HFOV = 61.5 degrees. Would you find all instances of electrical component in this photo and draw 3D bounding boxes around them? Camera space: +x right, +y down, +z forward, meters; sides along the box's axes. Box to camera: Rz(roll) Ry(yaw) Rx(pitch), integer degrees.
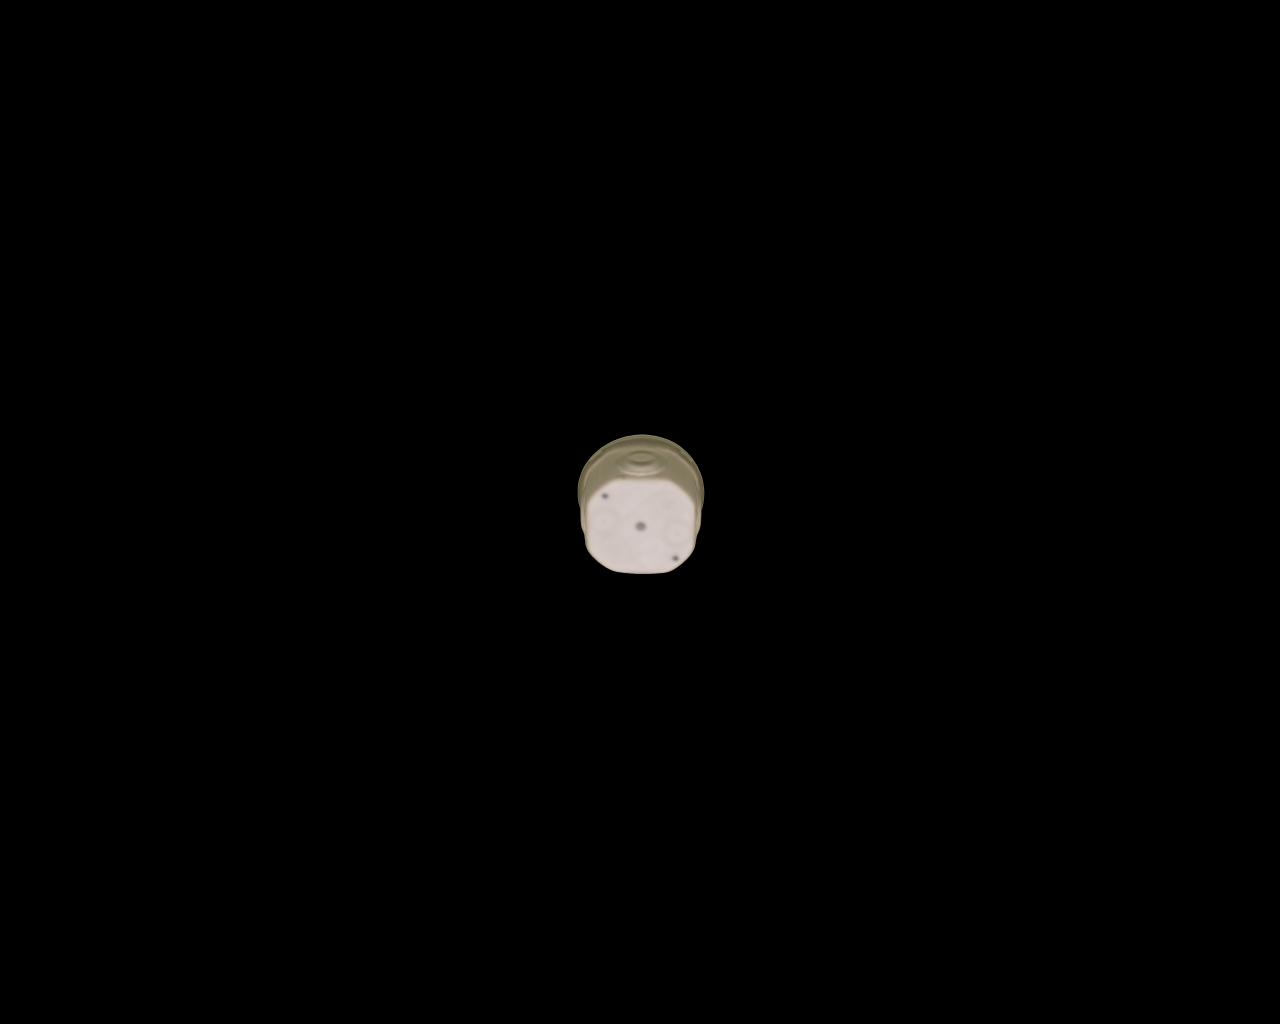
[{"bbox_3d":[0.001,-0.003,0.650,0.080,0.080,0.051,0,28,0],"label":"electrical component"}]
